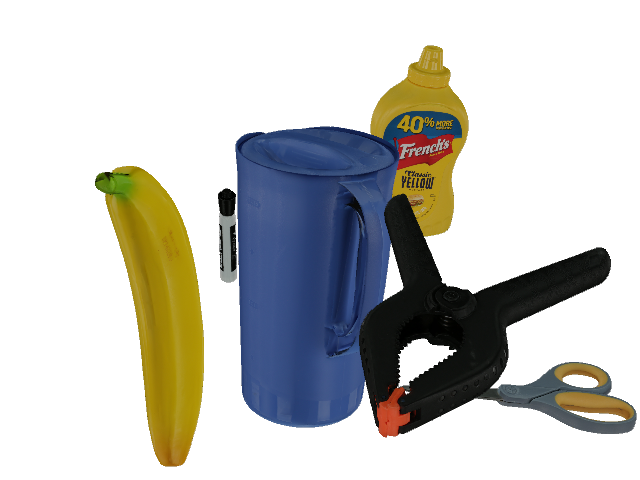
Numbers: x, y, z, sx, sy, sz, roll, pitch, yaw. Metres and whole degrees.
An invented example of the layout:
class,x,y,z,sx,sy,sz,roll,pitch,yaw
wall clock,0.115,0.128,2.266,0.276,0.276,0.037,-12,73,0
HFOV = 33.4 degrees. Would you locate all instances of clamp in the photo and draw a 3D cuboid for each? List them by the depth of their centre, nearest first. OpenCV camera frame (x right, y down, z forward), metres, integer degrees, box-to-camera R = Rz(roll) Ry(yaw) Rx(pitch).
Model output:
class,x,y,z,sx,sy,sz,roll,pitch,yaw
clamp,0.077,0.043,0.701,0.165,0.036,0.209,21,44,27

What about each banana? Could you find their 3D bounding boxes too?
class,x,y,z,sx,sy,sz,roll,pitch,yaw
banana,-0.094,0.034,0.599,0.037,0.198,0.069,5,34,21

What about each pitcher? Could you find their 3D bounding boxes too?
class,x,y,z,sx,sy,sz,roll,pitch,yaw
pitcher,-0.004,0.035,0.894,0.145,0.243,0.149,9,23,13

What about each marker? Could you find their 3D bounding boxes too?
class,x,y,z,sx,sy,sz,roll,pitch,yaw
marker,-0.100,-0.005,1.145,0.020,0.121,0.020,2,40,-2

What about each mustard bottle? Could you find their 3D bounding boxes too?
class,x,y,z,sx,sy,sz,roll,pitch,yaw
mustard bottle,0.096,-0.099,1.057,0.096,0.192,0.058,2,27,-11

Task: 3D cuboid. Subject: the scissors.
class,x,y,z,sx,sy,sz,roll,pitch,yaw
scissors,0.173,0.125,0.931,0.202,0.016,0.096,12,29,8
